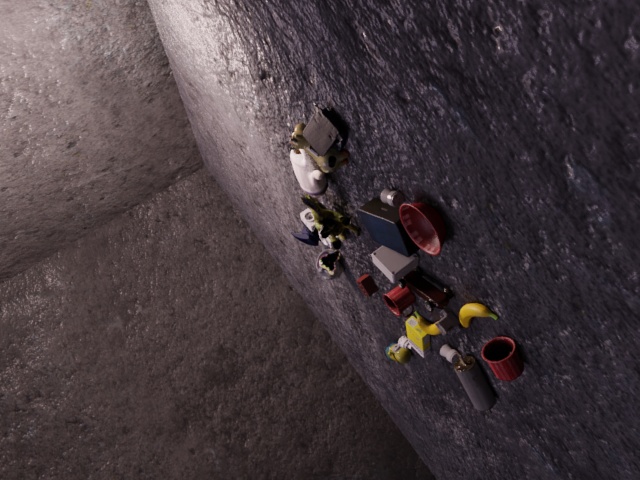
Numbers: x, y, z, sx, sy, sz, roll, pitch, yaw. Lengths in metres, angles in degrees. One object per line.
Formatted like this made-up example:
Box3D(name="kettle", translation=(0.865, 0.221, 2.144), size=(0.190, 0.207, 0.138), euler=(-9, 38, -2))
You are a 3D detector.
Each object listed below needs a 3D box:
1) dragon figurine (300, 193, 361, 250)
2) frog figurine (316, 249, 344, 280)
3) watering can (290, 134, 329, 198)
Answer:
Box3D(name="dragon figurine", translation=(0.006, -0.096, 1.914), size=(0.404, 0.122, 0.247), euler=(44, 180, -42))
Box3D(name="frog figurine", translation=(0.046, 0.118, 2.367), size=(0.157, 0.122, 0.139), euler=(73, -168, -71))
Box3D(name="watering can", translation=(-0.032, -0.240, 1.800), size=(0.355, 0.104, 0.219), euler=(-115, 4, -48))
